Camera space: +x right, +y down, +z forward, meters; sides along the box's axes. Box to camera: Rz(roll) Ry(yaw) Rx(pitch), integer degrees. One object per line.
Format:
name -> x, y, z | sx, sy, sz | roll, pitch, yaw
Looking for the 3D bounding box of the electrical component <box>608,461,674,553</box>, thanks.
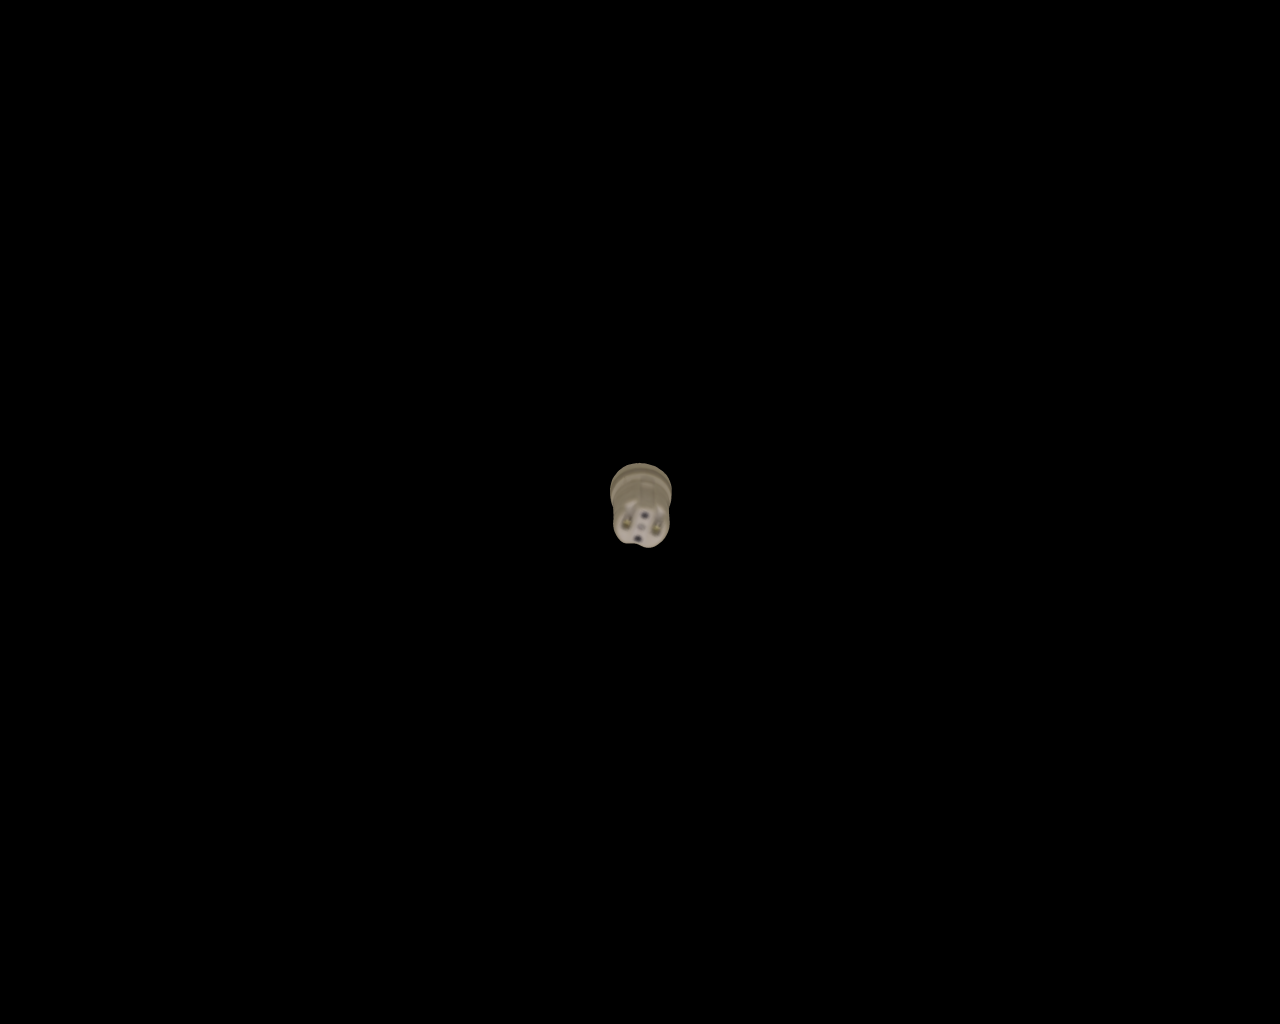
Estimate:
electrical component -> 0.001, -0.003, 0.650 | 0.040, 0.040, 0.046 | 0, 34, 0
